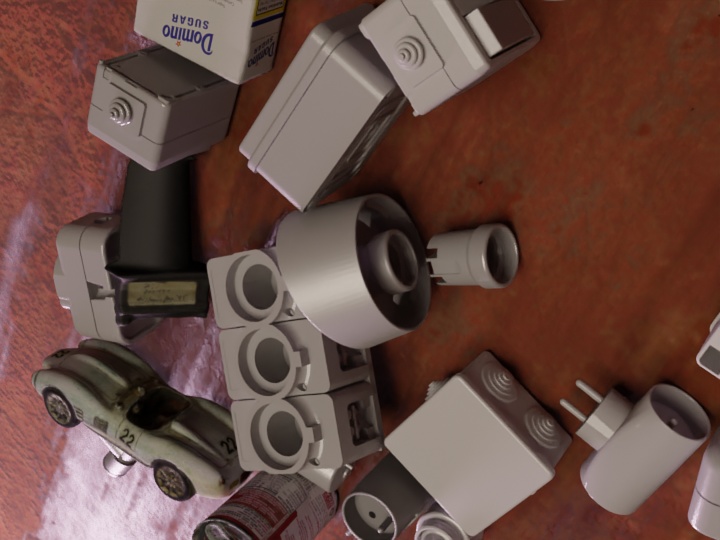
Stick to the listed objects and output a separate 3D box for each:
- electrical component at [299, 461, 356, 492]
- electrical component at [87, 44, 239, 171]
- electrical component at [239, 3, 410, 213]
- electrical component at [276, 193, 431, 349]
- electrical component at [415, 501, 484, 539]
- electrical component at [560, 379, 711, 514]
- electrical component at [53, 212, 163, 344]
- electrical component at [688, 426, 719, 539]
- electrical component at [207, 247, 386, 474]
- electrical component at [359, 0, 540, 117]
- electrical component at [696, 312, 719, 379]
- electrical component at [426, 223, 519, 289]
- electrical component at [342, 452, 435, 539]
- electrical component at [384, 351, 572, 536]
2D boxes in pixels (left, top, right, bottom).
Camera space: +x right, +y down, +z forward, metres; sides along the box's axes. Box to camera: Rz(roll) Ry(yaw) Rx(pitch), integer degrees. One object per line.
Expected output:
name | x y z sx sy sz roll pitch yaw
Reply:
electrical component | -0.038 0.133 0.806 0.078 0.040 0.040 30 124 19
electrical component | -0.136 -0.108 0.722 0.062 0.096 0.061 32 125 17
electrical component | -0.015 -0.100 0.660 0.057 0.078 0.113 43 127 5
electrical component | 0.000 0.000 0.686 0.064 0.099 0.099 -17 102 30
electrical component | 0.059 0.188 0.756 0.043 0.062 0.043 14 118 27
electrical component | 0.160 0.099 0.662 0.079 0.043 0.077 39 127 11
electrical component | -0.198 0.005 0.841 0.059 0.054 0.095 7 115 30
electrical component | 0.244 0.128 0.615 0.095 0.054 0.059 18 120 25
electrical component | -0.047 0.058 0.740 0.089 0.062 0.150 -9 91 35
electrical component | 0.051 -0.132 0.591 0.061 0.096 0.061 -30 94 37
electrical component | 0.254 0.030 0.562 0.109 0.056 0.108 35 126 14
electrical component | 0.070 -0.008 0.674 0.046 0.040 0.040 -3 110 40
electrical component | 0.016 0.165 0.763 0.044 0.077 0.079 46 128 6
electrical component | 0.080 0.114 0.717 0.099 0.048 0.099 46 128 6
